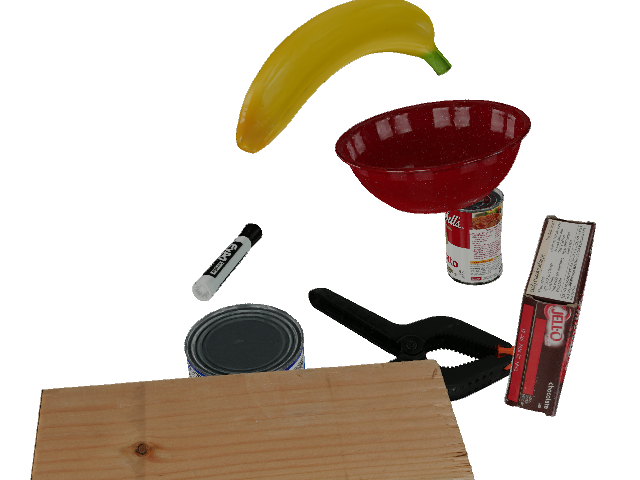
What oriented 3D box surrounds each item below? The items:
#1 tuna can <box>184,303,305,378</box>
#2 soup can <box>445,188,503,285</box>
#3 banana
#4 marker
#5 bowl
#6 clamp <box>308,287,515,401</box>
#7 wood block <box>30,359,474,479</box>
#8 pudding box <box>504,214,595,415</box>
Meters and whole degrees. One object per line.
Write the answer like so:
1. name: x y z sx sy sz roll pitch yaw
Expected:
1. tuna can: -0.054 0.085 0.770 0.086 0.034 0.086 -2 34 1
2. soup can: 0.181 -0.007 1.251 0.068 0.102 0.068 -4 30 2
3. banana: 0.015 -0.120 0.707 0.197 0.069 0.037 -26 5 -34
4. marker: -0.082 0.017 0.969 0.020 0.020 0.121 0 27 22
5. bowl: 0.096 -0.066 0.889 0.162 0.055 0.162 -9 24 4
6. clamp: 0.081 0.120 1.023 0.210 0.164 0.036 6 -43 6
7. wood block: -0.035 0.128 0.545 0.206 0.090 0.091 -3 37 -6
8. pudding box: 0.155 0.048 0.719 0.039 0.090 0.113 12 32 12
